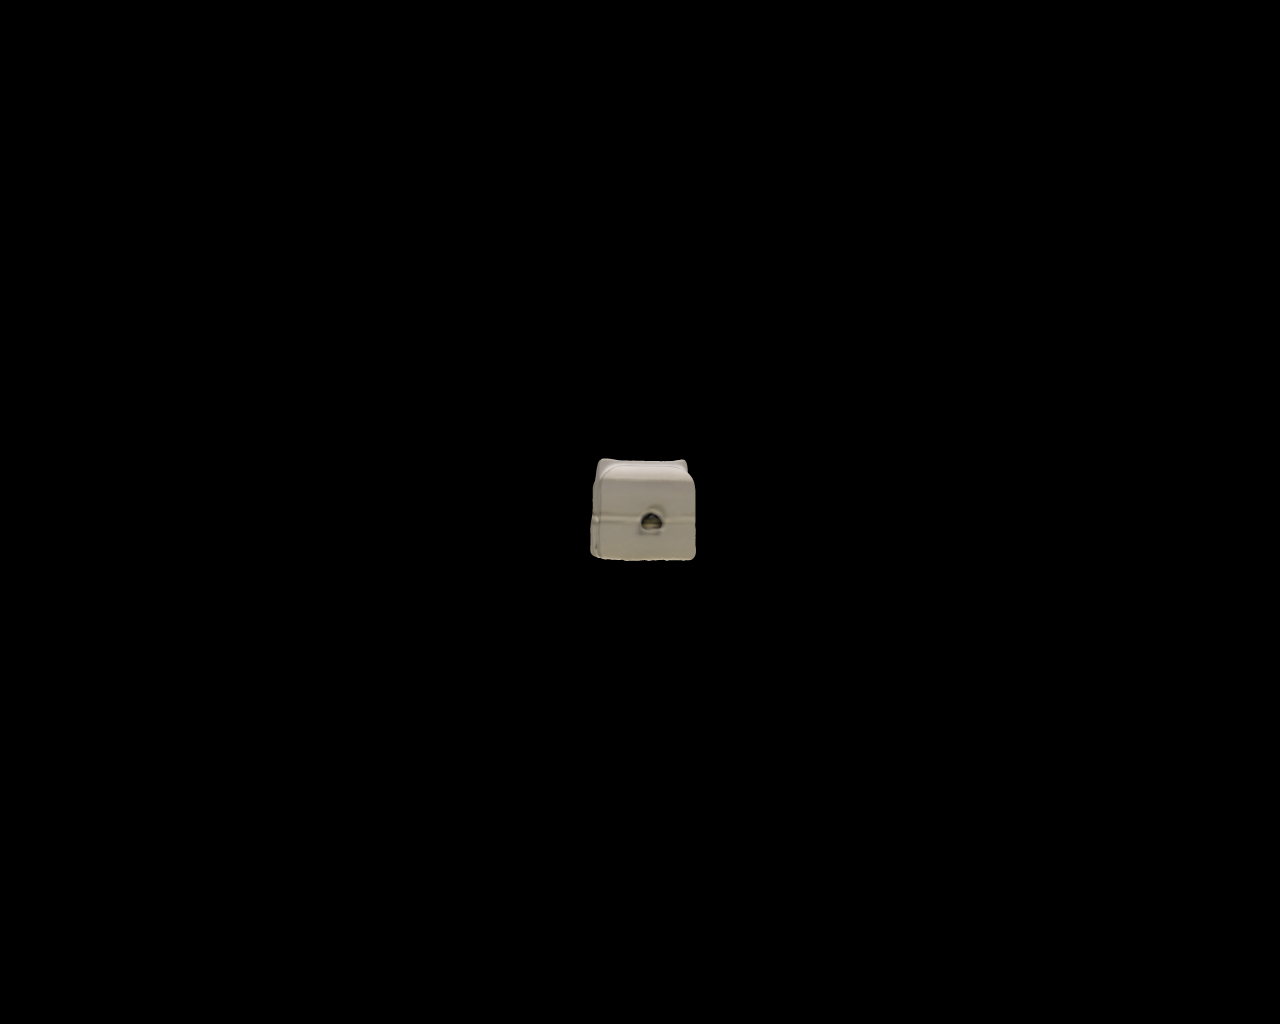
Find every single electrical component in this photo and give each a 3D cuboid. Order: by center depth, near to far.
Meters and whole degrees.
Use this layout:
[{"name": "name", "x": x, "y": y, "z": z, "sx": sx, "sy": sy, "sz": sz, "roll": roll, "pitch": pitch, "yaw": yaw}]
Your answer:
[{"name": "electrical component", "x": 0.001, "y": -0.003, "z": 0.650, "sx": 0.054, "sy": 0.059, "sz": 0.095, "roll": 0, "pitch": 0, "yaw": -7}]
